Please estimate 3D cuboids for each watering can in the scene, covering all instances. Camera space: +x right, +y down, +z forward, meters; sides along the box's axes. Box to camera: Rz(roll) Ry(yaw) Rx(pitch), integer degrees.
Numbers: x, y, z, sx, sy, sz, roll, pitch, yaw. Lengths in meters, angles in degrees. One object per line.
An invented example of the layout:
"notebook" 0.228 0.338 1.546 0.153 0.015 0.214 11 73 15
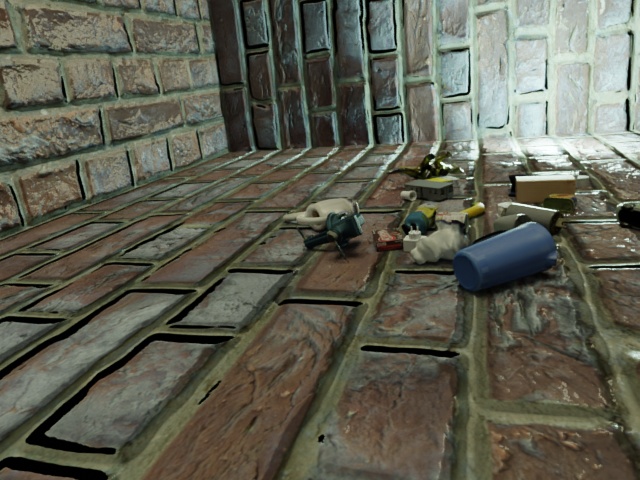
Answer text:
"watering can" 0.006 -0.098 1.938 0.225 0.103 0.348 -14 11 -25

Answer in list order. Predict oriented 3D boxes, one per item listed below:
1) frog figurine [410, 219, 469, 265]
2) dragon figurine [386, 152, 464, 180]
"frog figurine" 0.349 0.024 1.496 0.161 0.120 0.139 -49 41 -13
"dragon figurine" 0.503 -0.327 2.494 0.410 0.123 0.240 -6 -10 -4
